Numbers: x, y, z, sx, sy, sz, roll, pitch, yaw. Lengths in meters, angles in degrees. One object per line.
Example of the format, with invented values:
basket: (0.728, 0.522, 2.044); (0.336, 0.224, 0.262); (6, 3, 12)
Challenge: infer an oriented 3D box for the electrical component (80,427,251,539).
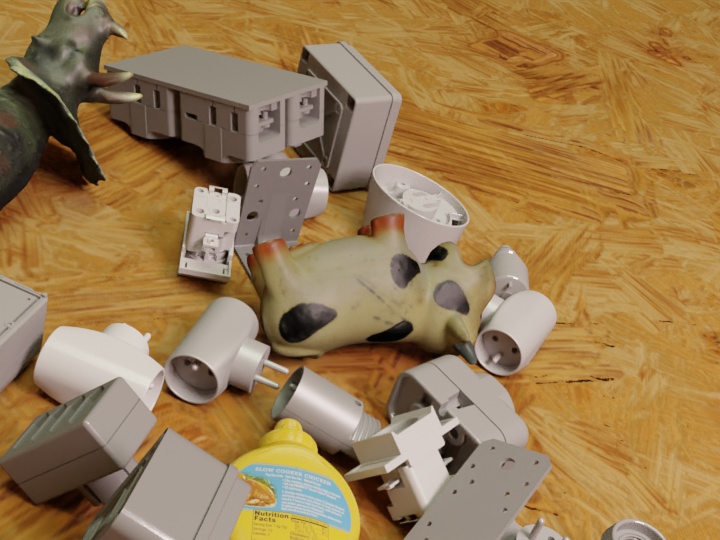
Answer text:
electrical component: (-0.117, 0.152, 0.592); (0.057, 0.113, 0.078); (35, 34, -9)

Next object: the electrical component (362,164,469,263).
electrical component: (0.051, -0.054, 0.994); (0.099, 0.064, 0.099); (13, 36, -9)

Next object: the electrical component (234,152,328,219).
electrical component: (-0.078, -0.084, 0.992); (0.077, 0.044, 0.079); (1, 39, -24)

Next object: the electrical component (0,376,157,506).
electrical component: (-0.162, 0.119, 0.663); (0.075, 0.083, 0.047); (54, 32, -17)

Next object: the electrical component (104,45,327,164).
electrical component: (-0.137, -0.156, 1.012); (0.186, 0.060, 0.105); (20, 31, 32)

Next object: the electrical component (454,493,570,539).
electrical component: (0.111, 0.189, 0.687); (0.138, 0.073, 0.052); (36, 38, 22)

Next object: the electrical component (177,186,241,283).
electrical component: (-0.123, -0.030, 0.883); (0.042, 0.063, 0.081); (11, 36, -13)

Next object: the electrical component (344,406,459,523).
electrical component: (0.035, 0.133, 0.733); (0.081, 0.042, 0.063); (-24, 90, -44)

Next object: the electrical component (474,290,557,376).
electrical component: (0.117, 0.044, 0.910); (0.079, 0.044, 0.077); (31, 37, 17)

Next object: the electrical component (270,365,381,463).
electrical component: (-0.018, 0.107, 0.761); (0.081, 0.043, 0.043); (33, 33, -13)

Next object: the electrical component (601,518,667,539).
electrical component: (0.177, 0.200, 0.719); (0.048, 0.055, 0.066); (12, 36, -9)

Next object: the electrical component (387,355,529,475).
electrical component: (0.074, 0.110, 0.792); (0.059, 0.053, 0.095); (-16, 49, -39)

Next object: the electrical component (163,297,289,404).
electrical component: (-0.092, 0.065, 0.785); (0.079, 0.044, 0.077); (23, 35, 5)

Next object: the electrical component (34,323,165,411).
electrical component: (-0.173, 0.064, 0.750); (0.077, 0.044, 0.079); (22, 35, 4)

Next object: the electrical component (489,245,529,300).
electrical component: (0.132, 0.004, 0.975); (0.040, 0.040, 0.078); (16, 35, -5)

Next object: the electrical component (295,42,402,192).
electrical component: (-0.020, -0.150, 1.054); (0.056, 0.108, 0.108); (-11, 45, -32)

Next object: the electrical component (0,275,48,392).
electrical component: (-0.256, 0.044, 0.723); (0.062, 0.061, 0.096); (23, 35, 6)
